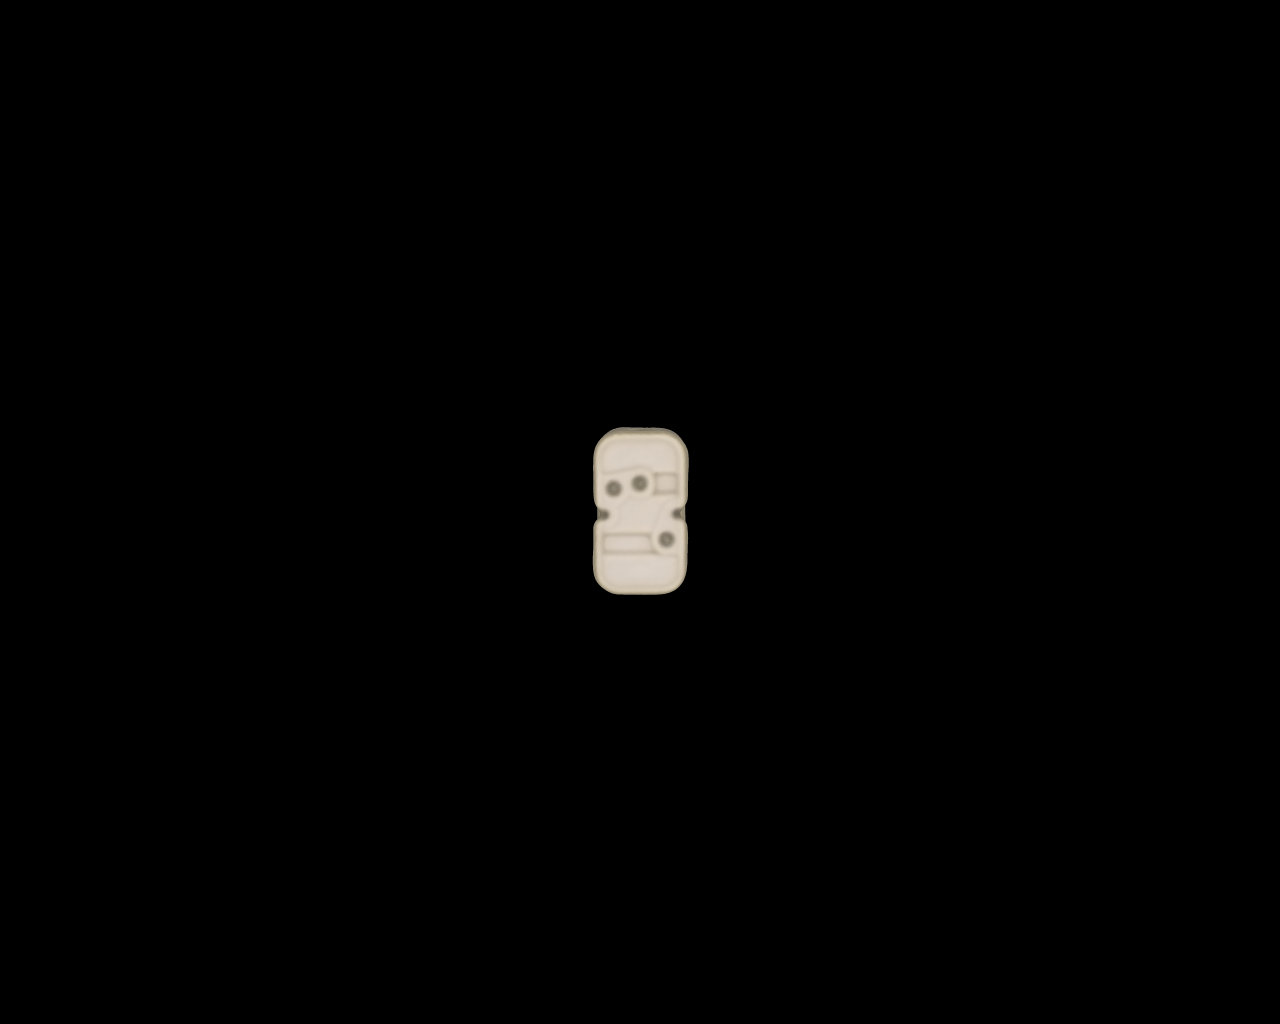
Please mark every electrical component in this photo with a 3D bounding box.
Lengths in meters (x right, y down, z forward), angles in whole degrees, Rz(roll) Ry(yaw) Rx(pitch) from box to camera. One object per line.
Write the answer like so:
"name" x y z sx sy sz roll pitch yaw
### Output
"electrical component" 0.001 -0.003 0.650 0.054 0.095 0.059 0 8 0
